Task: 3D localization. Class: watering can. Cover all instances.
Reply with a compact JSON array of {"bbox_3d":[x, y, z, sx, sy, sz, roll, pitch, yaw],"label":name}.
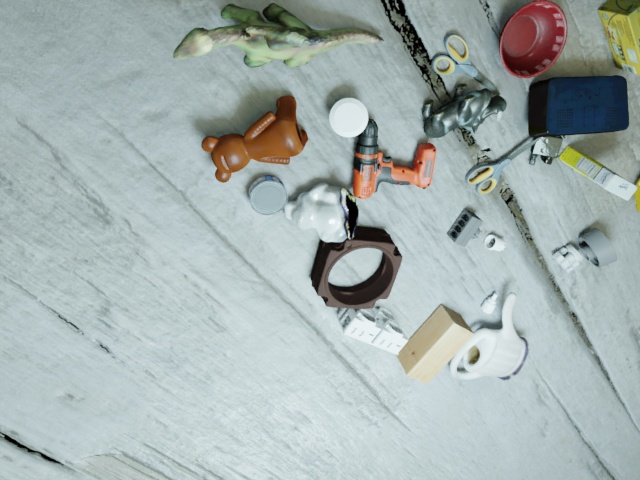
[{"bbox_3d":[0.532,0.306,1.527,0.223,0.106,0.342,18,119,-26],"label":"watering can"}]

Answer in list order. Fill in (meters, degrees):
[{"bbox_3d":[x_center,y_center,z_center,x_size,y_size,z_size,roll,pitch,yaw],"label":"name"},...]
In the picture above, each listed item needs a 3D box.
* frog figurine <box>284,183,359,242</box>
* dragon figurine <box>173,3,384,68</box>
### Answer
[{"bbox_3d":[0.004,-0.059,1.181,0.159,0.125,0.135,-4,116,27],"label":"frog figurine"},{"bbox_3d":[-0.048,-0.350,0.907,0.411,0.247,0.120,-7,117,-11],"label":"dragon figurine"}]
